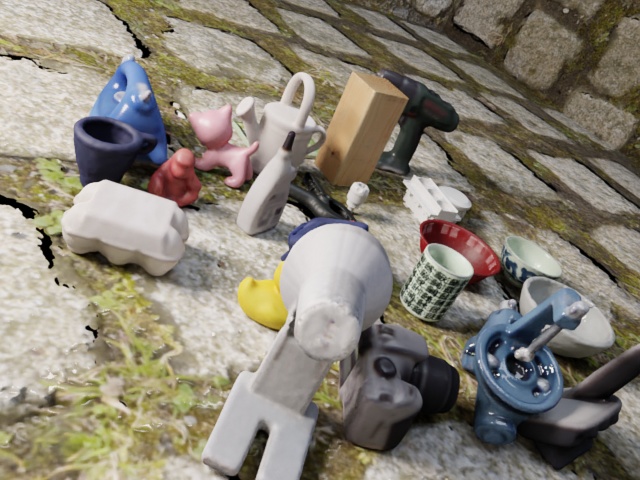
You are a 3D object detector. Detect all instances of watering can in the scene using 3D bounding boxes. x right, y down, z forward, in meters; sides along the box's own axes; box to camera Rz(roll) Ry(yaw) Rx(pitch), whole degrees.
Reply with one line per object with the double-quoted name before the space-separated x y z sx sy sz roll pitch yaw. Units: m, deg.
"watering can" -0.064 -0.210 1.038 0.173 0.194 0.100 -11 46 -45

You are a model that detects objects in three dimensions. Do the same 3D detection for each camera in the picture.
"camera" 0.101 0.167 0.678 0.137 0.101 0.143 19 31 -12

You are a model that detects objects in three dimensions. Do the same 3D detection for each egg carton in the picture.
"egg carton" -0.244 -0.016 0.731 0.150 0.069 0.107 17 32 -14

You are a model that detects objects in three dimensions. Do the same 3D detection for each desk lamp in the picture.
"desk lamp" -0.010 0.107 0.576 0.118 0.213 0.203 24 31 -2

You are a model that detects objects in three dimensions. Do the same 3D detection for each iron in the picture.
"iron" -0.312 -0.229 0.935 0.119 0.141 0.257 4 37 -32

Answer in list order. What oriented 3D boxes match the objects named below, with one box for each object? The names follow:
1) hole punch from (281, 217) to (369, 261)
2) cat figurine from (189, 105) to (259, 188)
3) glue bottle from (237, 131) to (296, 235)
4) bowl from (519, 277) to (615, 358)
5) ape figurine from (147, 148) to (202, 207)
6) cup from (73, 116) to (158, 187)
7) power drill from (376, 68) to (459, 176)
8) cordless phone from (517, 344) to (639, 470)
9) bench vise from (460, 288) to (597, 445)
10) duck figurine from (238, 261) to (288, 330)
"hole punch" 0.008 0.003 0.868 0.101 0.091 0.109 32 31 10
"cat figurine" -0.164 -0.169 0.977 0.128 0.117 0.067 27 30 1
"glue bottle" -0.070 -0.089 0.870 0.037 0.173 0.078 39 33 21
"bowl" 0.400 0.142 0.965 0.168 0.074 0.167 19 31 -12
"ape figurine" -0.212 -0.093 0.851 0.078 0.092 0.076 12 33 -22
"cup" -0.296 -0.116 0.819 0.118 0.095 0.091 -6 43 -42
"power drill" 0.189 -0.257 1.284 0.230 0.208 0.075 11 34 -24
"cordless phone" 0.347 0.194 0.737 0.148 0.185 0.094 -9 45 -44
"bench vise" 0.253 0.124 0.739 0.122 0.219 0.207 16 32 -16
"duck figurine" -0.049 0.062 0.741 0.105 0.086 0.077 17 32 -14
